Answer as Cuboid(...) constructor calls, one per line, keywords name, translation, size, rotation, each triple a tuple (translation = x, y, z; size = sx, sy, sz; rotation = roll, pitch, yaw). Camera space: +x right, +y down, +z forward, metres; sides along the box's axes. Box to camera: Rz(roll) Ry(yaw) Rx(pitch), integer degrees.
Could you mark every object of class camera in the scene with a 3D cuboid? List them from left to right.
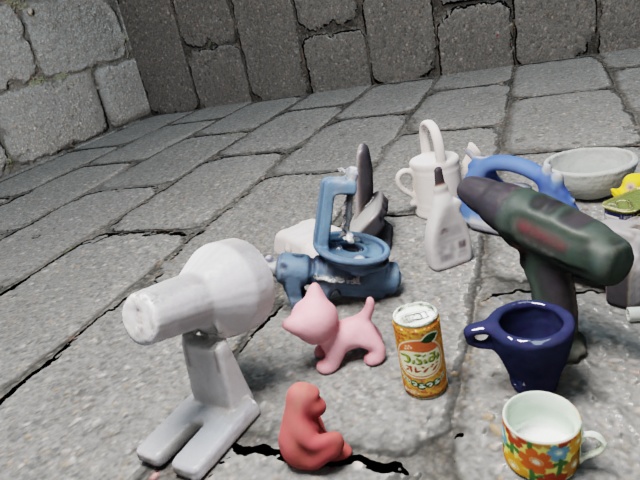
Cuboid(name="camera", translation=(0.415, 0.012, 0.818), size=(0.143, 0.101, 0.136), rotation=(-28, 28, -33))

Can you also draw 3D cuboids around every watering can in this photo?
Cuboid(name="watering can", translation=(0.239, -0.150, 1.159), size=(0.173, 0.194, 0.100), rotation=(-22, 25, -24))

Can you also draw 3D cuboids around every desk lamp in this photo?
Cuboid(name="desk lamp", translation=(-0.138, 0.125, 0.676), size=(0.117, 0.214, 0.204), rotation=(2, 27, 30))

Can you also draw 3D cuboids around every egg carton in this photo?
Cuboid(name="egg carton", translation=(-0.017, 0.013, 1.064), size=(0.107, 0.069, 0.149), rotation=(-25, 26, -29))

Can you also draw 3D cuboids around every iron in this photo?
Cuboid(name="iron", translation=(0.360, -0.088, 1.025), size=(0.119, 0.142, 0.257), rotation=(-28, 28, -33))

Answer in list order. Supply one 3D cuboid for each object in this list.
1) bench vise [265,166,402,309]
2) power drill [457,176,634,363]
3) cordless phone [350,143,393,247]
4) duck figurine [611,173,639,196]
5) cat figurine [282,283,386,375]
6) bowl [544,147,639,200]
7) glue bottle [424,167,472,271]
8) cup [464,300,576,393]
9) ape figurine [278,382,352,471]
Cuboid(name="bench vise", translation=(0.012, 0.007, 0.870), size=(0.208, 0.220, 0.121), rotation=(-18, 24, -14))
Cuboid(name="power drill", translation=(0.261, 0.036, 0.699), size=(0.076, 0.209, 0.228), rotation=(-24, 26, -26))
Cuboid(name="cordless phone", translation=(0.081, -0.079, 1.082), size=(0.094, 0.185, 0.147), rotation=(-8, 23, 9))
Cuboid(name="duck figurine", translation=(0.542, -0.072, 0.972), size=(0.104, 0.086, 0.077), rotation=(-9, 23, 5))
Cuboid(name="cat figurine", translation=(0.017, 0.111, 0.758), size=(0.128, 0.118, 0.067), rotation=(-12, 23, -2))
Cuboid(name="bowl", translation=(0.523, -0.122, 1.112), size=(0.167, 0.075, 0.167), rotation=(-10, 23, 4))
Cuboid(name="glue bottle", translation=(0.205, -0.038, 0.942), size=(0.078, 0.173, 0.037), rotation=(-17, 24, -12))
Cuboid(name="cup", translation=(0.225, 0.129, 0.645), size=(0.117, 0.095, 0.092), rotation=(-6, 24, 13))
Cuboid(name="ape figurine", translation=(-0.012, 0.194, 0.613), size=(0.076, 0.092, 0.077), rotation=(-13, 23, -3))
